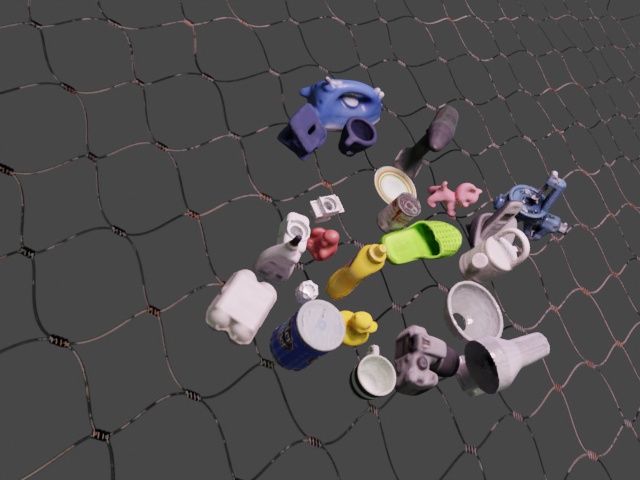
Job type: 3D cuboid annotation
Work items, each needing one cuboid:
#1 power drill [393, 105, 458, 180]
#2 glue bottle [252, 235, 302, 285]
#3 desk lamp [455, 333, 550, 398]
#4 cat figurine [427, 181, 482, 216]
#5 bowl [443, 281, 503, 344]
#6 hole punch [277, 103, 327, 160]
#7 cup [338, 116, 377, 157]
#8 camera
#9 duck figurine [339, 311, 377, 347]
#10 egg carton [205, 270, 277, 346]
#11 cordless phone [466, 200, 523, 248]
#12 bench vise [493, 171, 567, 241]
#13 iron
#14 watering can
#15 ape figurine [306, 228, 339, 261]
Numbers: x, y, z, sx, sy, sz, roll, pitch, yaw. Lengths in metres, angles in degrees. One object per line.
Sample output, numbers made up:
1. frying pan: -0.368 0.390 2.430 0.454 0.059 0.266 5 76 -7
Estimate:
1. power drill: 0.288 -0.256 1.530 0.076 0.208 0.230 37 51 -6
2. glue bottle: -0.076 0.034 1.175 0.078 0.172 0.037 31 52 -11
3. desk lamp: 0.393 0.273 1.281 0.204 0.213 0.118 -9 68 -33
4. cat figurine: 0.374 -0.125 1.562 0.128 0.117 0.067 20 55 -18
5. bowl: 0.360 0.190 1.400 0.168 0.074 0.167 14 57 -23
6. hole punch: -0.033 -0.271 1.428 0.101 0.091 0.109 39 51 -4
7. cup: 0.082 -0.253 1.482 0.092 0.094 0.118 44 51 -1
8. camera: 0.245 0.272 1.269 0.137 0.100 0.143 20 55 -19
9. duck figurine: 0.073 0.181 1.232 0.105 0.086 0.077 22 54 -18
10. egg carton: -0.156 0.132 1.139 0.107 0.069 0.150 35 51 -8
11. cordless phone: 0.498 -0.044 1.543 0.148 0.184 0.094 -1 64 -30
12. bench vise: 0.637 -0.107 1.637 0.208 0.219 0.121 20 55 -19
13. iron: 0.084 -0.372 1.522 0.259 0.141 0.118 -2 64 -31
14. watering can: 0.449 0.043 1.459 0.101 0.193 0.173 47 51 2
15. ape figurine: 0.012 0.005 1.295 0.076 0.092 0.078 20 55 -19
